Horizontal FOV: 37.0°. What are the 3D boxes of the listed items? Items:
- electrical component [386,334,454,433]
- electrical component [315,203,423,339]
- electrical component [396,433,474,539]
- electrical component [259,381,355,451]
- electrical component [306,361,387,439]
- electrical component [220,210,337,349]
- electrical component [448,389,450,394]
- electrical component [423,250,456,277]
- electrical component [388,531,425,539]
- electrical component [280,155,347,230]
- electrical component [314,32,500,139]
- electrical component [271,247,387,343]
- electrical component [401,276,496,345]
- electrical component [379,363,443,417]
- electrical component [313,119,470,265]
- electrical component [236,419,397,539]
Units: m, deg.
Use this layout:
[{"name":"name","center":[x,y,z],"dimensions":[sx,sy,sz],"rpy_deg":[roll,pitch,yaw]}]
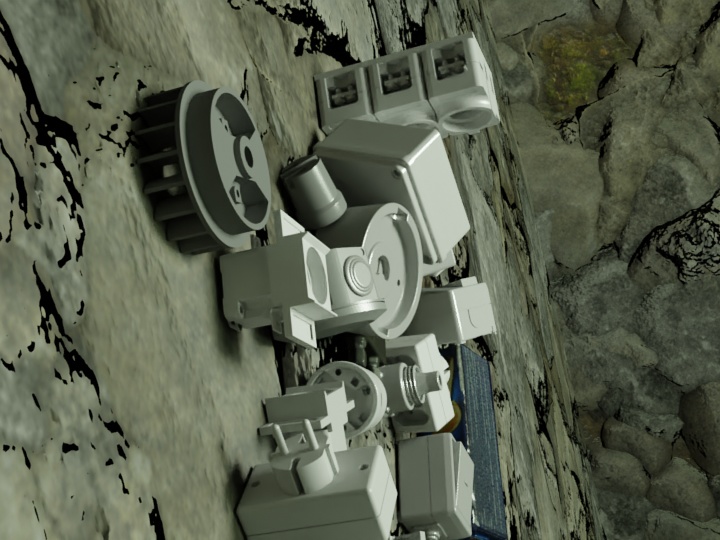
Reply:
[{"name":"electrical component","center":[0.060,0.100,1.011],"dimensions":[0.076,0.047,0.083],"rpy_deg":[-28,107,-56]},{"name":"electrical component","center":[0.000,0.000,0.862],"dimensions":[0.108,0.060,0.108],"rpy_deg":[-7,98,-60]},{"name":"electrical component","center":[0.071,0.205,0.985],"dimensions":[0.061,0.061,0.096],"rpy_deg":[60,24,-50]},{"name":"electrical component","center":[-0.032,0.110,0.715],"dimensions":[0.081,0.042,0.063],"rpy_deg":[-9,89,-75]},{"name":"electrical component","center":[-0.009,0.095,0.788],"dimensions":[0.047,0.055,0.055],"rpy_deg":[29,51,-76]},{"name":"electrical component","center":[-0.052,0.009,0.673],"dimensions":[0.042,0.064,0.081],"rpy_deg":[38,42,-66]},{"name":"electrical component","center":[0.062,0.109,1.060],"dimensions":[0.043,0.043,0.062],"rpy_deg":[-64,138,-67]},{"name":"electrical component","center":[0.050,-0.042,1.052],"dimensions":[0.100,0.048,0.099],"rpy_deg":[-150,-137,-72]},{"name":"electrical component","center":[0.005,0.203,0.728],"dimensions":[0.064,0.081,0.042],"rpy_deg":[23,53,-45]},{"name":"electrical component","center":[-0.037,-0.061,0.834],"dimensions":[0.040,0.040,0.046],"rpy_deg":[-78,147,-56]},{"name":"electrical component","center":[0.045,-0.153,0.990],"dimensions":[0.089,0.150,0.061],"rpy_deg":[40,40,-67]},{"name":"electrical component","center":[-0.025,0.018,0.739],"dimensions":[0.080,0.080,0.051],"rpy_deg":[13,61,-74]},{"name":"electrical component","center":[0.079,0.045,1.089],"dimensions":[0.062,0.096,0.061],"rpy_deg":[-10,88,-46]},{"name":"electrical component","center":[0.041,0.103,0.949],"dimensions":[0.048,0.062,0.048],"rpy_deg":[-12,90,-75]},{"name":"electrical component","center":[0.027,-0.068,0.924],"dimensions":[0.056,0.109,0.108],"rpy_deg":[-46,131,-30]},{"name":"electrical component","center":[-0.030,0.121,0.631],"dimensions":[0.047,0.083,0.075],"rpy_deg":[-70,145,-63]}]
